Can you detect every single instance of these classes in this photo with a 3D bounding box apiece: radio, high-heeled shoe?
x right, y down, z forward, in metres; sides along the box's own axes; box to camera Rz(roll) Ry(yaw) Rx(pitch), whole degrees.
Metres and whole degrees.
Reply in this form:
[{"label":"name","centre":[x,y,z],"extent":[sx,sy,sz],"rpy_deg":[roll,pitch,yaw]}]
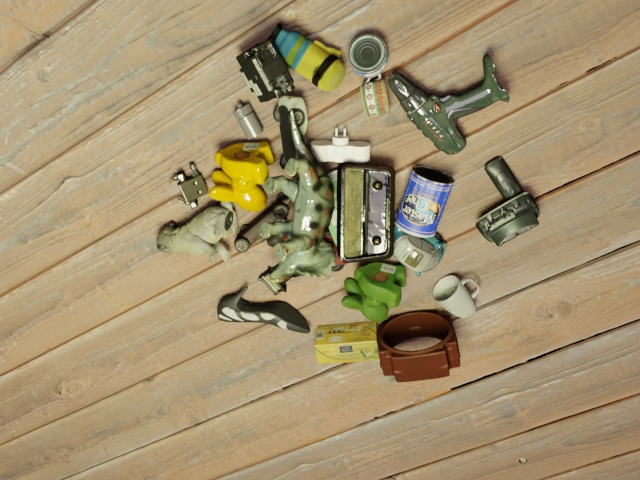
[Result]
[{"label":"radio","centre":[0.107,-0.065,1.264],"extent":[0.131,0.073,0.229],"rpy_deg":[-1,101,-7]},{"label":"high-heeled shoe","centre":[-0.160,0.222,1.470],"extent":[0.249,0.086,0.145],"rpy_deg":[35,117,-7]}]

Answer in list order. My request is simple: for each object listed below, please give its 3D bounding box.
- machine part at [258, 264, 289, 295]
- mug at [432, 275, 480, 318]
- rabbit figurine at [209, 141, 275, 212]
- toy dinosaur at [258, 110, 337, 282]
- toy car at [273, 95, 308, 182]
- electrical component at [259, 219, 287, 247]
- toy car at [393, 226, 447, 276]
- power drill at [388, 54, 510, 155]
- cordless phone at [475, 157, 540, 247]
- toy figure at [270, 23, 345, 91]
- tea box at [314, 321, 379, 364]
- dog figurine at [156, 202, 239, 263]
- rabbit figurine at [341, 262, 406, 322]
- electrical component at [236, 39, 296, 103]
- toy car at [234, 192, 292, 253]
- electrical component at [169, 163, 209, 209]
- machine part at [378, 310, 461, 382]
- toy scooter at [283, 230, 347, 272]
[{"label":"machine part","centre":[-0.092,0.088,1.420],"extent":[0.139,0.039,0.084],"rpy_deg":[-38,99,22]},{"label":"mug","centre":[0.364,0.145,1.390],"extent":[0.109,0.081,0.107],"rpy_deg":[-40,119,14]},{"label":"rabbit figurine","centre":[-0.182,-0.134,1.277],"extent":[0.162,0.122,0.173],"rpy_deg":[-8,135,2]},{"label":"toy dinosaur","centre":[-0.027,-0.072,1.217],"extent":[0.192,0.131,0.404],"rpy_deg":[2,106,-45]},{"label":"toy car","centre":[-0.060,-0.231,1.236],"extent":[0.056,0.074,0.201],"rpy_deg":[-25,122,-32]},{"label":"electrical component","centre":[-0.116,-0.014,1.355],"extent":[0.094,0.063,0.021],"rpy_deg":[-38,134,22]},{"label":"toy car","centre":[0.235,0.025,1.324],"extent":[0.161,0.103,0.109],"rpy_deg":[29,114,-11]},{"label":"power drill","centre":[0.288,-0.311,1.164],"extent":[0.207,0.086,0.231],"rpy_deg":[-32,111,15]},{"label":"cordless phone","centre":[0.420,-0.092,1.273],"extent":[0.146,0.089,0.184],"rpy_deg":[-32,98,19]},{"label":"toy figure","centre":[-0.031,-0.385,1.148],"extent":[0.180,0.089,0.082],"rpy_deg":[31,139,-14]},{"label":"tea box","centre":[0.076,0.280,1.467],"extent":[0.170,0.098,0.068],"rpy_deg":[-4,116,9]},{"label":"dog figurine","centre":[-0.317,-0.034,1.354],"extent":[0.191,0.121,0.172],"rpy_deg":[16,84,16]},{"label":"rabbit figurine","centre":[0.136,0.151,1.391],"extent":[0.159,0.121,0.170],"rpy_deg":[7,132,5]},{"label":"electrical component","centre":[-0.120,-0.358,1.149],"extent":[0.058,0.134,0.114],"rpy_deg":[-35,114,-18]},{"label":"toy car","centre":[-0.136,-0.042,1.330],"extent":[0.202,0.089,0.053],"rpy_deg":[-38,107,19]},{"label":"electrical component","centre":[-0.323,-0.131,1.329],"extent":[0.078,0.045,0.102],"rpy_deg":[-32,115,-12]},{"label":"machine part","centre":[0.252,0.267,1.386],"extent":[0.202,0.201,0.087],"rpy_deg":[-11,113,11]},{"label":"toy scooter","centre":[-0.003,-0.004,1.347],"extent":[0.184,0.075,0.135],"rpy_deg":[19,113,0]}]
